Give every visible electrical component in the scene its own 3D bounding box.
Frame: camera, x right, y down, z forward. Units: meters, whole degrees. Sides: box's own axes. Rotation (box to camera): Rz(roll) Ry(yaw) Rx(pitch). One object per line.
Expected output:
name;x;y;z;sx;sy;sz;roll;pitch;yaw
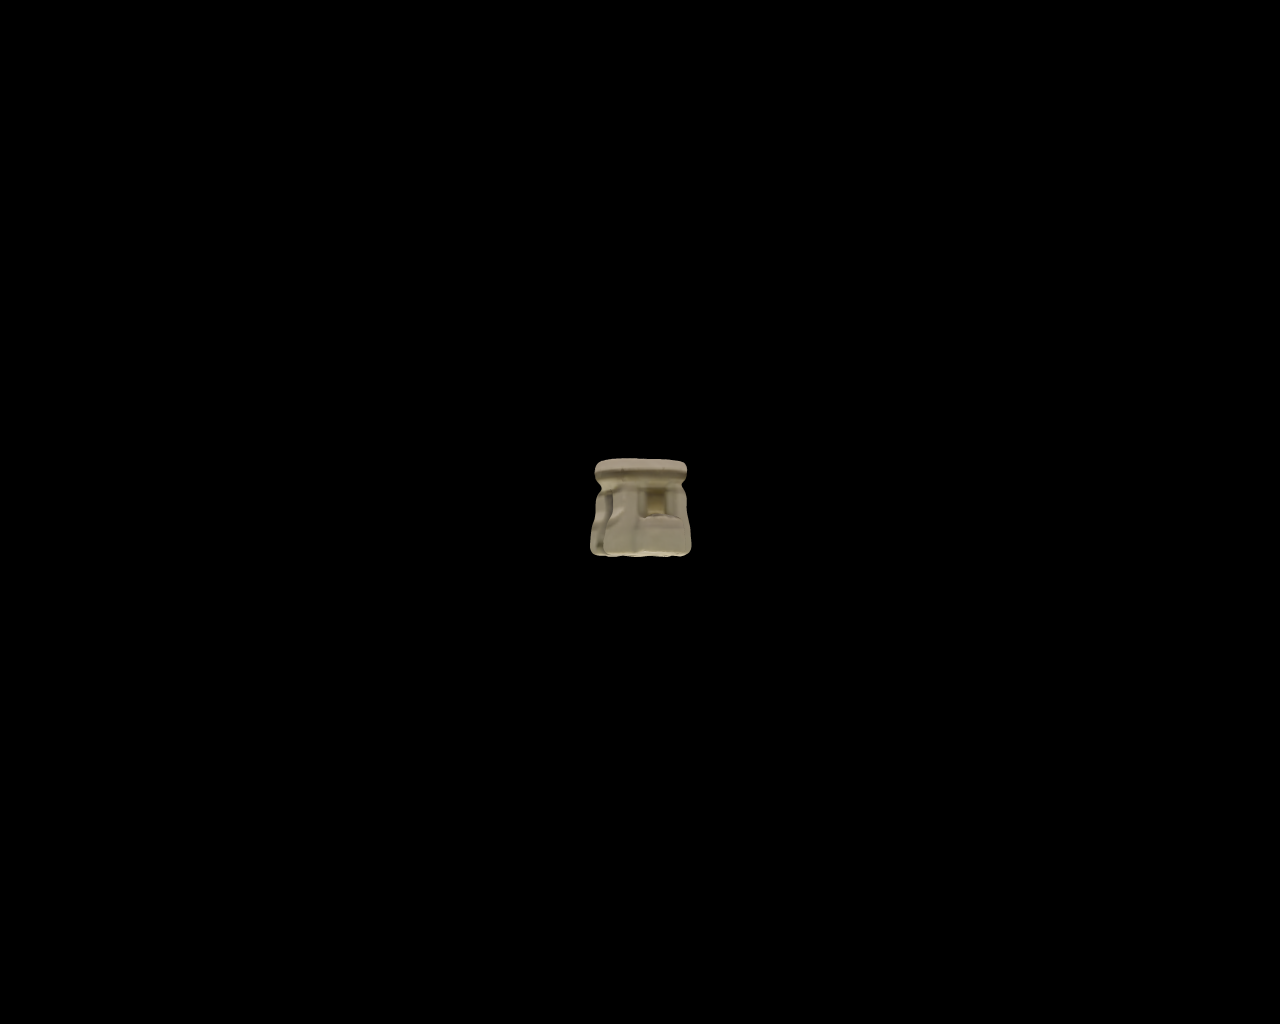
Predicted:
electrical component;0.001;-0.003;0.650;0.058;0.057;0.078;2;-5;-24
